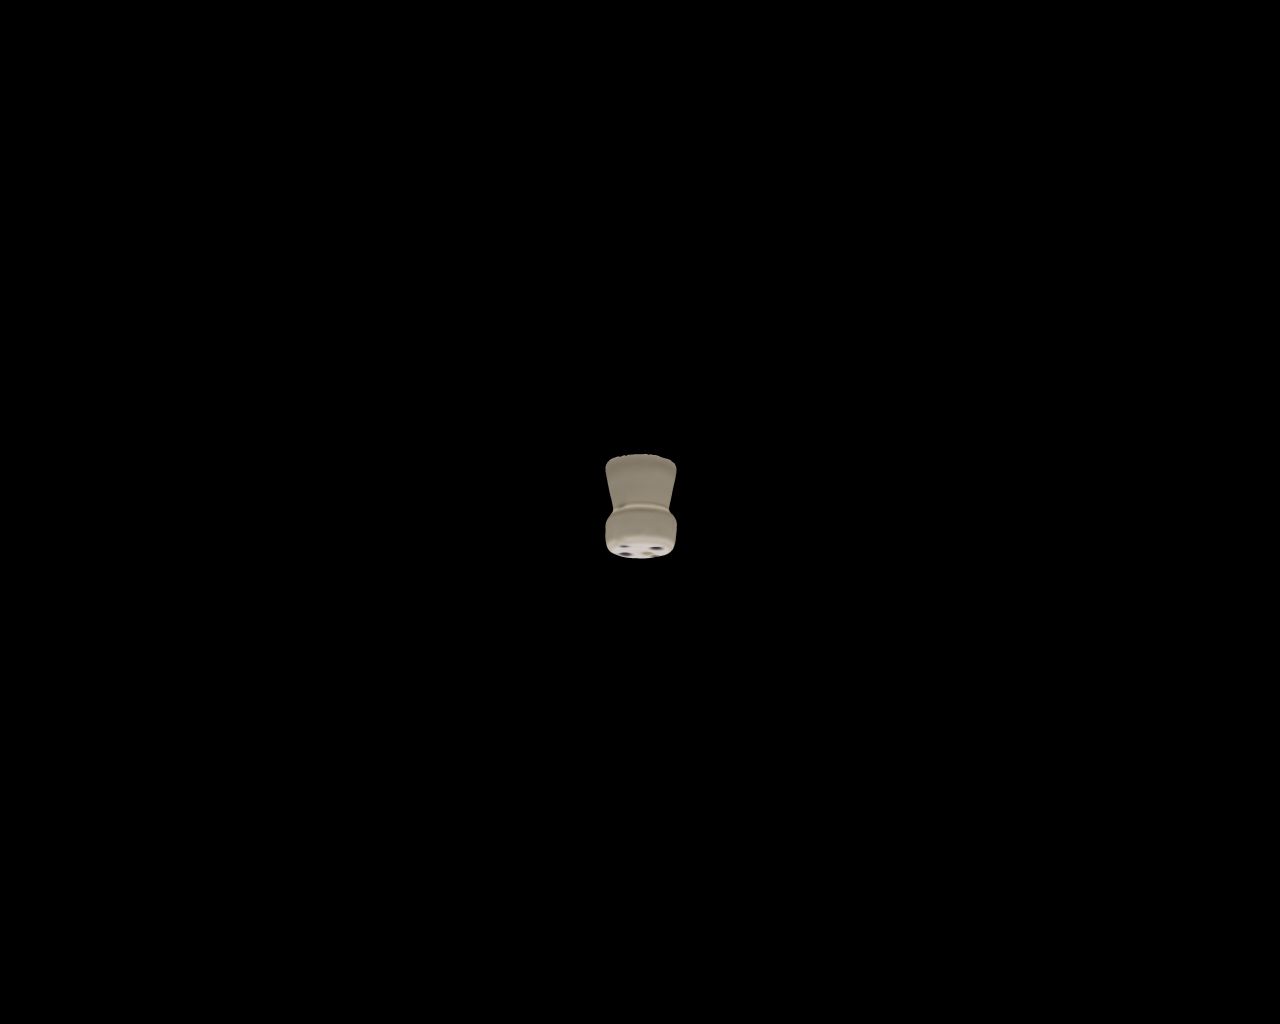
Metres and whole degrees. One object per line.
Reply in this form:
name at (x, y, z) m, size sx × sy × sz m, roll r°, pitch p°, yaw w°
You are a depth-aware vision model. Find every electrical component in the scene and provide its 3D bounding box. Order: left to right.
electrical component at (0.001, -0.003, 0.650) m, size 0.045 × 0.055 × 0.044 m, roll 0°, pitch -18°, yaw 0°
